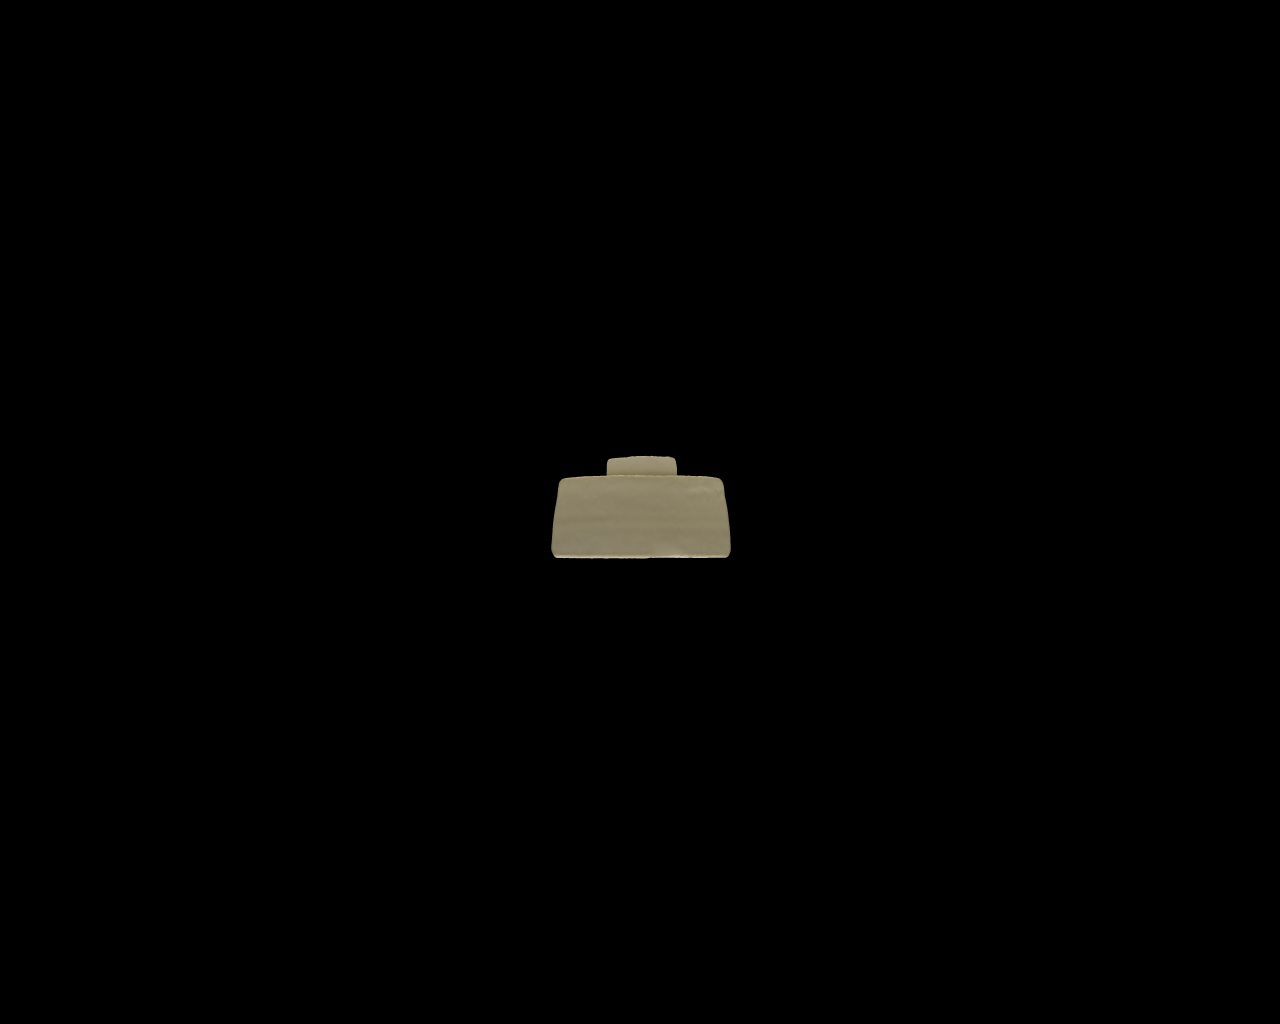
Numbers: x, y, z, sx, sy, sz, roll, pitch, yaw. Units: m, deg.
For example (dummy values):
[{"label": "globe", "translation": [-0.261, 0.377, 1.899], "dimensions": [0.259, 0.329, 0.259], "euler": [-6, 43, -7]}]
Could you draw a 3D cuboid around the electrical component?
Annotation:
[{"label": "electrical component", "translation": [0.001, -0.003, 0.650], "dimensions": [0.108, 0.060, 0.108], "euler": [0, -2, 0]}]
